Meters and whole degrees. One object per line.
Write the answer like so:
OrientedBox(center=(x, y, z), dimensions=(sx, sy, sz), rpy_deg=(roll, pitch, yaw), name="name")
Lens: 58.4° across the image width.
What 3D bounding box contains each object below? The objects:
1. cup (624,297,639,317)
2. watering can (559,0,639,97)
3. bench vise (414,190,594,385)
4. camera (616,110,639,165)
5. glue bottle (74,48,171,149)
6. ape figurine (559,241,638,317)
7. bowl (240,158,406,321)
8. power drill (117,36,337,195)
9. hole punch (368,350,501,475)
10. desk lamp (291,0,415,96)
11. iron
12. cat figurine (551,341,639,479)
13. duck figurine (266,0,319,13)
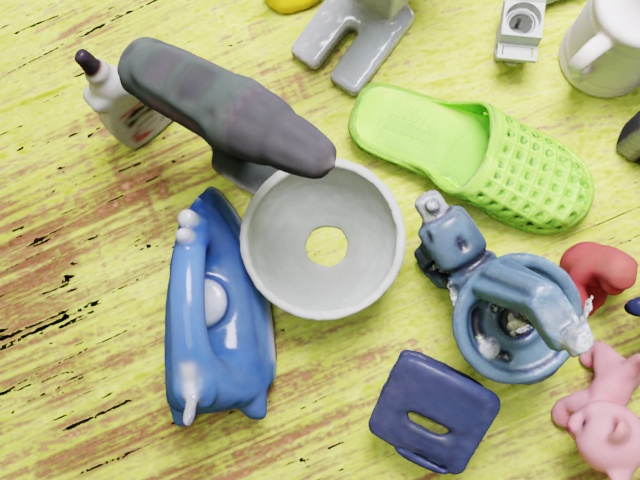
OrientedBox(center=(0.343, 0.056, 0.555), dimensions=(0.117, 0.095, 0.092), rpy_deg=(-14, 80, 3), name="cup")
OrientedBox(center=(0.315, -0.228, 0.552), dimensions=(0.101, 0.194, 0.173), rpy_deg=(27, 84, 9), name="watering can")
OrientedBox(center=(0.149, 0.048, 0.510), dimensions=(0.207, 0.220, 0.121), rpy_deg=(37, 86, 9), name="bench vise")
OrientedBox(center=(0.402, -0.133, 0.577), dimensions=(0.143, 0.101, 0.137), rpy_deg=(22, 84, 8), name="camera")
OrientedBox(center=(-0.208, -0.151, 0.595), dimensions=(0.078, 0.173, 0.037), rpy_deg=(-44, 80, -3), name="glue bottle")
OrientedBox(center=(0.279, 0.034, 0.566), dimensions=(0.078, 0.092, 0.076), rpy_deg=(-17, 80, 2), name="ape figurine")
OrientedBox(center=(0.006, 0.002, 0.603), dimensions=(0.167, 0.075, 0.167), rpy_deg=(-1, 81, 5), name="bowl")
OrientedBox(center=(-0.076, -0.104, 0.558), dimensions=(0.229, 0.208, 0.076), rpy_deg=(30, 85, 9), name="power drill")
OrientedBox(center=(0.110, 0.171, 0.559), dimensions=(0.108, 0.091, 0.101), rpy_deg=(24, 84, 8), name="hole punch")
OrientedBox(center=(0.057, -0.284, 0.573), dimensions=(0.118, 0.213, 0.203), rpy_deg=(34, 85, 9), name="desk lamp")
OrientedBox(center=(-0.118, 0.056, 0.571), dimensions=(0.118, 0.141, 0.258), rpy_deg=(-7, 81, 4), name="iron")
OrientedBox(center=(0.273, 0.161, 0.533), dimensions=(0.067, 0.118, 0.128), rpy_deg=(26, 84, 9), name="cat figurine")
OrientedBox(center=(-0.025, -0.321, 0.650), dimensions=(0.104, 0.086, 0.077), rpy_deg=(-41, 80, -2), name="duck figurine")
